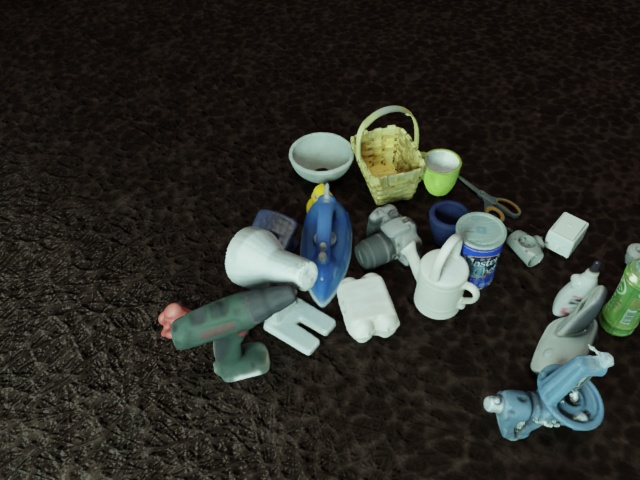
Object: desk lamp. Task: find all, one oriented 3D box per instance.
[{"bbox_3d":[-0.074,0.090,1.123,0.202,0.214,0.118,27,54,23],"label":"desk lamp"}]

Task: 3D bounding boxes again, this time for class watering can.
[{"bbox_3d":[0.240,0.063,1.151,0.172,0.194,0.101,13,50,14],"label":"watering can"}]

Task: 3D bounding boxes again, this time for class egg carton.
[{"bbox_3d":[0.095,0.136,1.174,0.107,0.069,0.150,-12,49,-8],"label":"egg carton"}]

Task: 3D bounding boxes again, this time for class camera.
[{"bbox_3d":[0.140,-0.004,1.277,0.137,0.101,0.142,-23,51,-18],"label":"camera"}]

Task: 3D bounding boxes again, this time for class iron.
[{"bbox_3d":[0.011,0.004,1.246,0.118,0.141,0.258,1,48,3],"label":"iron"}]

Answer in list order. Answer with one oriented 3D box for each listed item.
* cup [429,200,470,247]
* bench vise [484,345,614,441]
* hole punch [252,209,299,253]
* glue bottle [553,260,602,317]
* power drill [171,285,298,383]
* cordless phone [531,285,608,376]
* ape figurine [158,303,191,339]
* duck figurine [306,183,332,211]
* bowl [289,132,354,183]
[{"bbox_3d":[0.301,-0.025,1.295,0.117,0.095,0.092,20,52,19],"label":"cup"},{"bbox_3d":[0.390,0.264,0.949,0.208,0.220,0.121,-18,50,-14],"label":"bench vise"},{"bbox_3d":[-0.107,-0.003,1.290,0.108,0.091,0.101,18,51,17],"label":"hole punch"},{"bbox_3d":[0.518,0.096,1.127,0.078,0.173,0.037,10,49,11],"label":"glue bottle"},{"bbox_3d":[-0.148,0.172,1.055,0.230,0.209,0.075,-13,49,-10],"label":"power drill"},{"bbox_3d":[0.465,0.172,1.052,0.094,0.185,0.148,22,53,21],"label":"cordless phone"},{"bbox_3d":[-0.288,0.159,1.150,0.076,0.092,0.077,-26,52,-20],"label":"ape figurine"},{"bbox_3d":[0.005,-0.098,1.376,0.077,0.086,0.104,2,48,4],"label":"duck figurine"},{"bbox_3d":[0.004,-0.199,1.474,0.167,0.075,0.167,-1,48,1],"label":"bowl"}]
